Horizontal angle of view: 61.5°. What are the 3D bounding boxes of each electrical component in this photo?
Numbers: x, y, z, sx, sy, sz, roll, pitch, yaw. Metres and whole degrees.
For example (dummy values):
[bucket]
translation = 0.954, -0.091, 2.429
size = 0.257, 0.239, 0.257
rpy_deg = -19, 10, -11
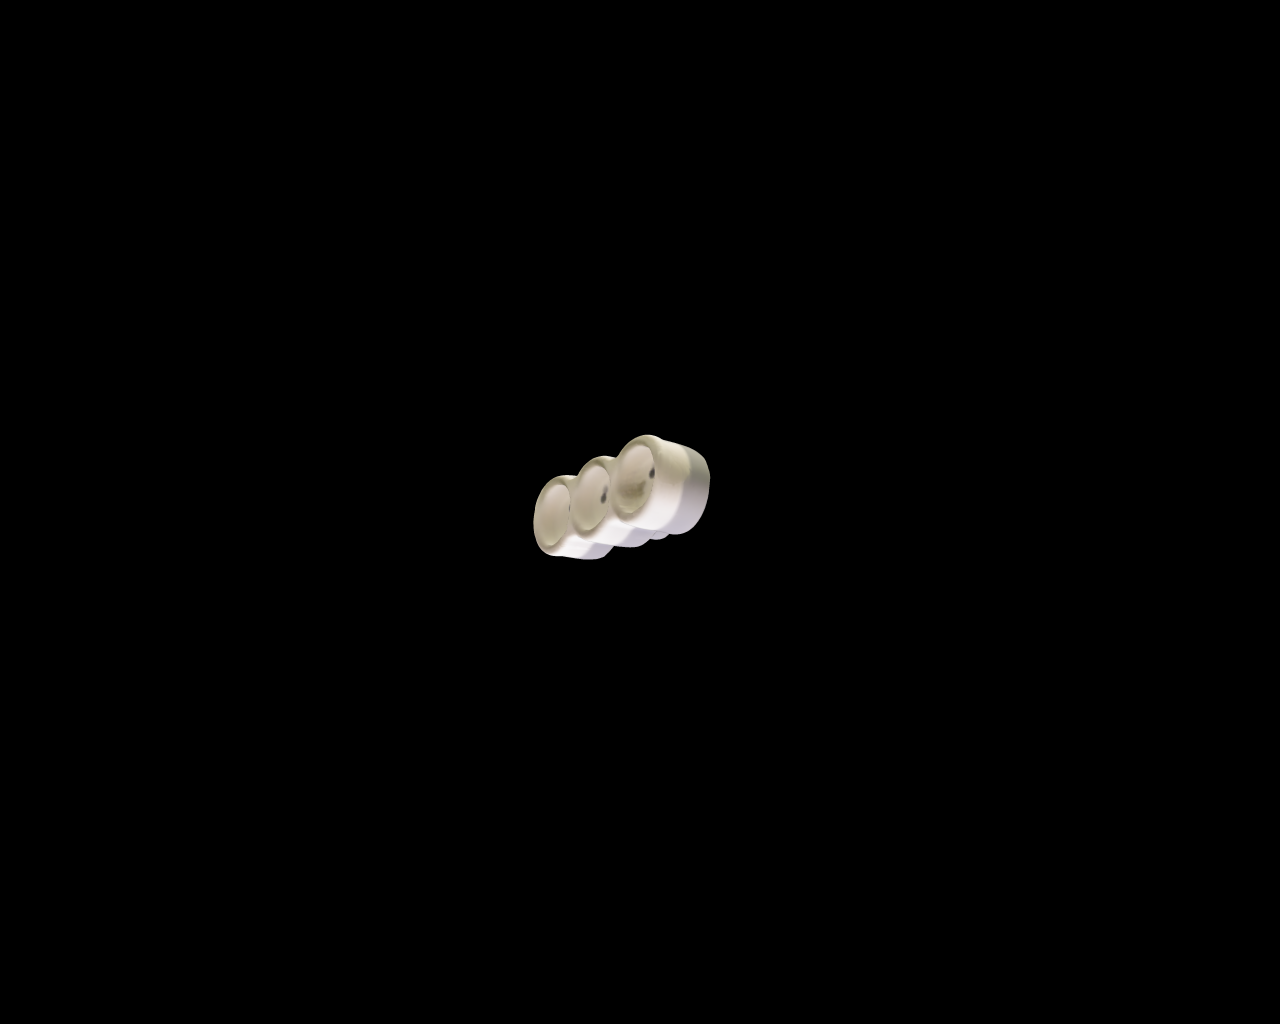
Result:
[electrical component]
translation = 0.001, -0.003, 0.650
size = 0.074, 0.052, 0.138
rpy_deg = 11, -19, -34
